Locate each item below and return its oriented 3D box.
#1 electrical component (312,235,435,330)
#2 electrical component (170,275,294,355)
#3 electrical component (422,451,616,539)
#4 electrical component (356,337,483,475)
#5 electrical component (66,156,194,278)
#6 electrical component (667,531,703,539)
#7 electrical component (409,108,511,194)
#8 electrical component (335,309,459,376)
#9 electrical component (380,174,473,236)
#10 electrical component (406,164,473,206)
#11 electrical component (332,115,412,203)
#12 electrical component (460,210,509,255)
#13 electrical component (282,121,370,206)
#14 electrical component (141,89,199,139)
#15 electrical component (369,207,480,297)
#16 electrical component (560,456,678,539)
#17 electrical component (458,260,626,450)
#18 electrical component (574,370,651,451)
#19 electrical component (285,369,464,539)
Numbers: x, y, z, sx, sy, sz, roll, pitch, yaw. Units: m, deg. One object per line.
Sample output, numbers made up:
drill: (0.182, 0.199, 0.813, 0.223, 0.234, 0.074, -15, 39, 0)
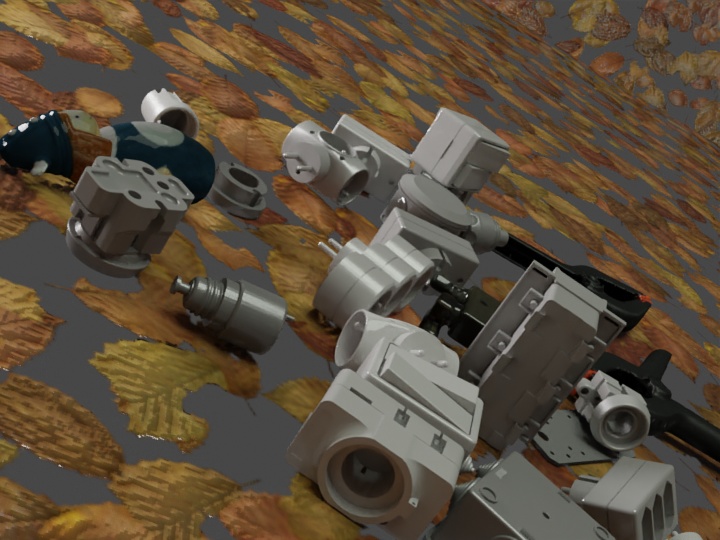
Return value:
electrical component: (0.000, 0.000, 0.833, 0.074, 0.052, 0.138, 39, 22, 12)
electrical component: (-0.083, 0.024, 0.683, 0.078, 0.040, 0.040, 25, 23, -21)
electrical component: (0.098, 0.161, 0.641, 0.100, 0.048, 0.100, 41, 23, 16)
electrical component: (0.037, 0.094, 0.678, 0.096, 0.061, 0.061, 33, 22, -1)
electrical component: (-0.151, -0.032, 0.683, 0.058, 0.057, 0.078, 46, 25, 27)
electrical component: (0.228, 0.207, 0.735, 0.077, 0.043, 0.079, 21, 25, -31)
electrical component: (0.107, -0.116, 1.087, 0.061, 0.061, 0.096, 42, 18, 24)
electrical component: (0.033, 0.060, 0.736, 0.077, 0.044, 0.079, 26, -14, -20)
electrical component: (0.063, -0.052, 1.031, 0.080, 0.051, 0.080, 29, 22, -13)
electrical component: (0.081, -0.085, 1.138, 0.064, 0.042, 0.081, 36, 21, 14)
electrical component: (0.002, -0.105, 1.060, 0.083, 0.047, 0.075, 32, 22, -4)
electrical component: (0.122, -0.036, 1.085, 0.062, 0.043, 0.043, 9, 32, -35)
electrical component: (-0.041, -0.099, 0.992, 0.077, 0.044, 0.079, 43, 23, 20)
electrical component: (-0.159, -0.126, 0.892, 0.040, 0.040, 0.046, 18, 21, -35)
electrical component: (0.059, -0.003, 0.929, 0.083, 0.047, 0.075, 24, 24, -24)
electrical component: (0.167, 0.161, 0.732, 0.077, 0.047, 0.066, 5, 23, 38)
electrical component: (0.122, 0.066, 0.774, 0.079, 0.121, 0.063, 35, 24, 2)
electrical component: (0.209, 0.118, 0.880, 0.066, 0.048, 0.055, 30, 15, -9)
electrical component: (0.009, 0.109, 0.622, 0.089, 0.050, 0.055, 35, 21, 1)
